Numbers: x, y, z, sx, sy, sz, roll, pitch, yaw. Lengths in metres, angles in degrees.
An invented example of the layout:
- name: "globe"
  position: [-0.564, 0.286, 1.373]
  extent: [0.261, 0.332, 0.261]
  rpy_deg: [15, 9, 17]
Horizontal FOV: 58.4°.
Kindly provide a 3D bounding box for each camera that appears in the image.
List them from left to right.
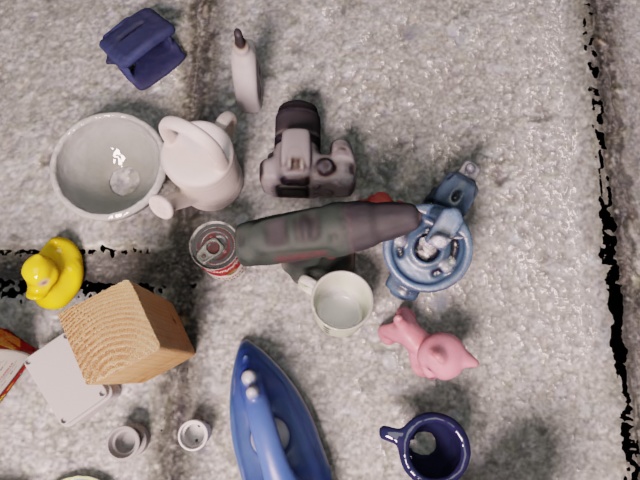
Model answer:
- name: "camera"
  position: [-0.017, -0.139, 0.853]
  extent: [0.143, 0.101, 0.137]
  rpy_deg: [0, 77, -1]

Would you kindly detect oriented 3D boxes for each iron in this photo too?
- name: "iron"
  position: [-0.067, 0.247, 0.739]
  extent: [0.118, 0.141, 0.258]
  rpy_deg: [-20, 78, -6]

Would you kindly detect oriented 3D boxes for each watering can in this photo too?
- name: "watering can"
  position: [-0.169, -0.107, 0.794]
  extent: [0.101, 0.194, 0.173]
  rpy_deg: [8, 77, 1]

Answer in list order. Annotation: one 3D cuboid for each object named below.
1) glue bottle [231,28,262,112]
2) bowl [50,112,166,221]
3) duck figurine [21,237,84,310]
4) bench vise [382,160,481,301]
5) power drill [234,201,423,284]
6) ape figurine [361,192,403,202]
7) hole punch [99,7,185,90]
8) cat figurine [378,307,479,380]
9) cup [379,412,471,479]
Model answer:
- name: "glue bottle"
  position: [-0.110, -0.258, 0.842]
  extent: [0.037, 0.173, 0.078]
  rpy_deg: [2, 76, 0]
- name: "bowl"
  position: [-0.303, -0.100, 0.850]
  extent: [0.167, 0.075, 0.167]
  rpy_deg: [0, 77, -1]
- name: "duck figurine"
  position: [-0.385, 0.042, 0.809]
  extent: [0.077, 0.086, 0.104]
  rpy_deg: [9, 77, 1]
- name: "bench vise"
  position: [0.154, -0.028, 0.769]
  extent: [0.121, 0.220, 0.207]
  rpy_deg: [12, 77, 2]
- name: "power drill"
  position: [0.007, 0.003, 0.764]
  extent: [0.229, 0.208, 0.075]
  rpy_deg: [-8, 77, -3]
- name: "ape figurine"
  position: [0.087, -0.042, 0.836]
  extent: [0.077, 0.092, 0.076]
  rpy_deg: [22, 77, 4]
- name: "hole punch"
  position: [-0.283, -0.307, 0.891]
  extent: [0.109, 0.091, 0.101]
  rpy_deg: [-42, 81, -10]
- name: "cat figurine"
  position: [0.146, 0.144, 0.781]
  extent: [0.127, 0.118, 0.067]
  rpy_deg: [41, 79, 8]
- name: "cup"
  position: [0.131, 0.271, 0.762]
  extent: [0.117, 0.095, 0.092]
  rpy_deg: [17, 77, 3]
